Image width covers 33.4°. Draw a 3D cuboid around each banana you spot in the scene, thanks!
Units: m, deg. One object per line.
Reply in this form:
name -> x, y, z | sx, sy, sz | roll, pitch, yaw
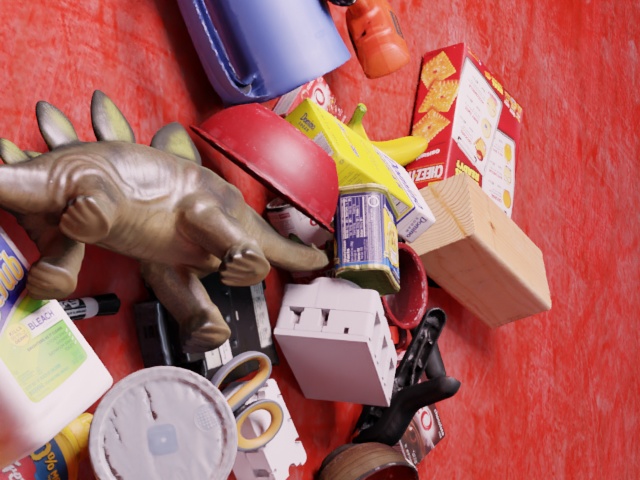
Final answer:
banana -> 0.067, -0.103, 1.212 | 0.037, 0.070, 0.197 | 57, 18, 18

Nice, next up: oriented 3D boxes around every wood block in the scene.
wood block -> 0.191, 0.017, 1.287 | 0.205, 0.090, 0.091 | 39, 38, -44

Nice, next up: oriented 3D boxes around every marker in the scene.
marker -> -0.205, 0.057, 0.847 | 0.120, 0.020, 0.020 | -7, 88, -54

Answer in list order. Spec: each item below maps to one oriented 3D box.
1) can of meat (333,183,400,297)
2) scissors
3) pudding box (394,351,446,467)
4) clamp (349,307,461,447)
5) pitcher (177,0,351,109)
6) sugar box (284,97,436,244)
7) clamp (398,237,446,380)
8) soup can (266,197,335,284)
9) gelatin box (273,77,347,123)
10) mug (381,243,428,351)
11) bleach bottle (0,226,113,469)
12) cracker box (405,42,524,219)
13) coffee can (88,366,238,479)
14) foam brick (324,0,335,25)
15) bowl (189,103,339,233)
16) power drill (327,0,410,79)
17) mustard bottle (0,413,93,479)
can of meat -> 0.045, 0.003, 1.027 | 0.102, 0.057, 0.084 | 54, 33, -67
scissors -> -0.103, 0.182, 0.900 | 0.201, 0.016, 0.096 | -49, 123, -18
pudding box -> 0.093, 0.192, 1.202 | 0.089, 0.039, 0.113 | -30, 106, -52
clamp -> 0.087, 0.151, 1.106 | 0.039, 0.172, 0.120 | 31, 37, -16
pitcher -> -0.080, -0.247, 0.993 | 0.145, 0.149, 0.243 | -28, 105, -10
sugar box -> 0.042, -0.069, 1.102 | 0.176, 0.048, 0.093 | 27, 28, -44
clamp -> 0.108, 0.042, 1.257 | 0.210, 0.036, 0.164 | 56, 34, -25
soup can -> -0.007, 0.001, 1.086 | 0.068, 0.069, 0.102 | -37, 111, -50
gelatin box -> -0.012, -0.130, 1.139 | 0.073, 0.030, 0.089 | 56, 43, -30
mug -> 0.061, 0.065, 1.151 | 0.093, 0.082, 0.117 | -23, 101, -53
bleach bottle -> -0.250, 0.025, 0.725 | 0.251, 0.068, 0.102 | 56, 33, -6
cracker box -> 0.185, -0.117, 1.369 | 0.164, 0.072, 0.213 | 37, 55, -42
coffee can -> -0.118, 0.158, 0.799 | 0.102, 0.140, 0.103 | 3, 72, -8
foam brick -> -0.019, -0.224, 1.133 | 0.052, 0.051, 0.078 | -29, 105, -51
bowl -> -0.038, -0.075, 0.962 | 0.055, 0.162, 0.162 | -54, 133, -1
power drill -> 0.034, -0.253, 1.084 | 0.187, 0.057, 0.184 | 57, 16, -49
mustard bottle -> -0.229, 0.174, 0.757 | 0.191, 0.058, 0.096 | -32, 102, -52
